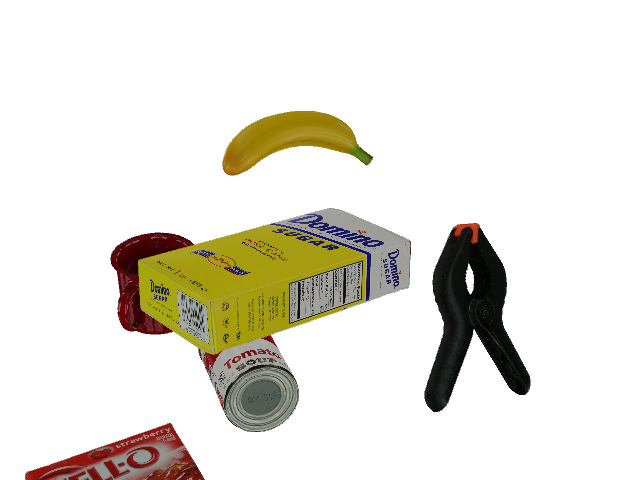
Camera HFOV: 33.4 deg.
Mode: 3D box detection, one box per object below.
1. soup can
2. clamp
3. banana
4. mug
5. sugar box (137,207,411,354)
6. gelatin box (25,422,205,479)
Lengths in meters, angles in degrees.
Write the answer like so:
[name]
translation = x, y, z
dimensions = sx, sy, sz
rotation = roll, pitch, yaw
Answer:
[soup can]
translation = -0.065, 0.115, 0.944
dimensions = 0.068, 0.068, 0.102
rotation = 0, 24, -20
[clamp]
translation = 0.132, 0.073, 0.972
dimensions = 0.120, 0.171, 0.039
rotation = -15, 3, -40
[banana]
translation = -0.030, -0.106, 1.120
dimensions = 0.197, 0.037, 0.070
rotation = -9, 50, -39
[mug]
translation = -0.184, 0.055, 1.164
dimensions = 0.093, 0.081, 0.117
rotation = 11, 33, 18
[sugar box]
translation = -0.030, 0.023, 0.757
dimensions = 0.175, 0.048, 0.093
rotation = -19, 30, -35
[gelatin box]
translation = -0.110, 0.142, 0.587
dimensions = 0.089, 0.030, 0.073
rotation = -16, 28, -20
